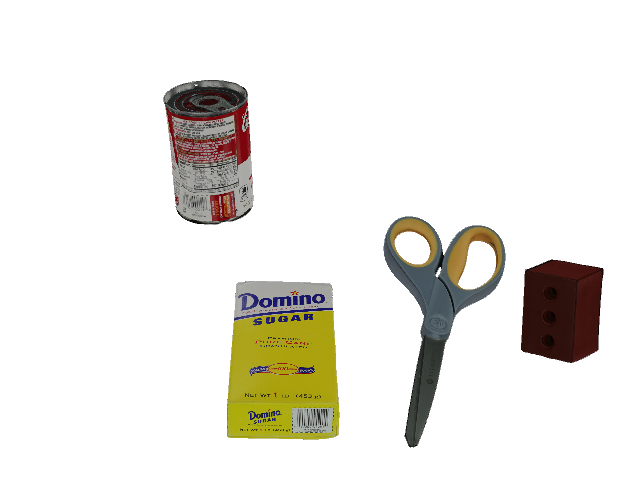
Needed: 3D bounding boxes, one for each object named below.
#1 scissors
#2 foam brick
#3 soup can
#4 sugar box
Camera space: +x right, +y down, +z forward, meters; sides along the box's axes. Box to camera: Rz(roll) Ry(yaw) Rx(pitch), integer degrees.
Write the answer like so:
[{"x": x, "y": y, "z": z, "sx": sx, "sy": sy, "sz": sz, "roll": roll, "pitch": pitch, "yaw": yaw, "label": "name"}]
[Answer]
[{"x": 0.063, "y": 0.047, "z": 0.720, "sx": 0.096, "sy": 0.016, "sz": 0.201, "roll": 26, "pitch": 46, "yaw": 15, "label": "scissors"}, {"x": 0.213, "y": 0.062, "z": 0.940, "sx": 0.053, "sy": 0.078, "sz": 0.051, "roll": 11, "pitch": 19, "yaw": 39, "label": "foam brick"}, {"x": -0.091, "y": -0.072, "z": 0.881, "sx": 0.068, "sy": 0.102, "sz": 0.068, "roll": -1, "pitch": 31, "yaw": 1, "label": "soup can"}, {"x": -0.033, "y": 0.100, "z": 0.940, "sx": 0.093, "sy": 0.048, "sz": 0.176, "roll": 1, "pitch": 34, "yaw": -3, "label": "sugar box"}]
